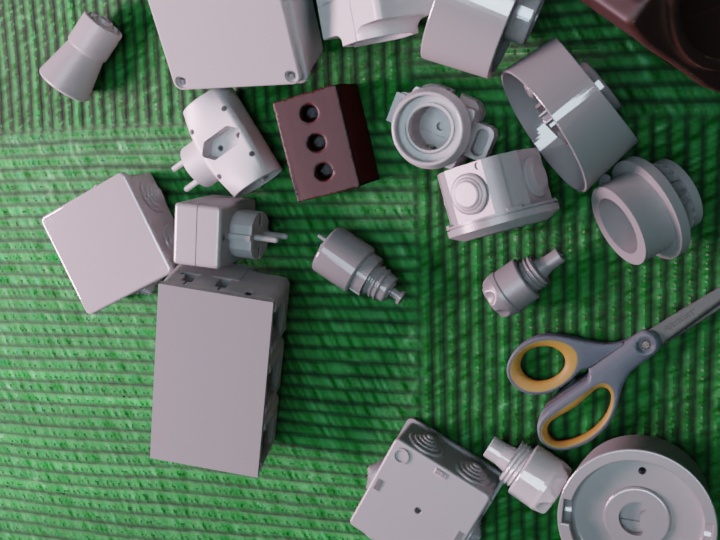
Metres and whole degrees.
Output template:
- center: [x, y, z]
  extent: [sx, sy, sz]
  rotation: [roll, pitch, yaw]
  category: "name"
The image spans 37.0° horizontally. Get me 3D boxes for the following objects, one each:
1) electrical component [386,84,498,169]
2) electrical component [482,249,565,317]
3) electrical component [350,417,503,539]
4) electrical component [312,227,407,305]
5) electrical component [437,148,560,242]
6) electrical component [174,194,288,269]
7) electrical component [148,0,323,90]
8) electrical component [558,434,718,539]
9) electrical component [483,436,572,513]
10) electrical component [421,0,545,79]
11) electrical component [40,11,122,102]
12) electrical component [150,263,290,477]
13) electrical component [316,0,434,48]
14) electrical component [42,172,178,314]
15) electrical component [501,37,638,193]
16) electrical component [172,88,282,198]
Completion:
- center: [0.055, -0.103, 0.773]
  extent: [0.078, 0.057, 0.058]
  rotation: [25, 107, 13]
  category: "electrical component"
- center: [0.121, 0.006, 0.783]
  extent: [0.061, 0.035, 0.035]
  rotation: [-36, 87, 19]
  category: "electrical component"
- center: [0.051, 0.177, 0.829]
  extent: [0.100, 0.048, 0.099]
  rotation: [31, 108, 11]
  category: "electrical component"
- center: [0.000, 0.000, 0.819]
  extent: [0.078, 0.040, 0.040]
  rotation: [34, 108, 10]
  category: "electrical component"
- center: [0.096, -0.052, 0.757]
  extent: [0.080, 0.080, 0.051]
  rotation: [-15, 89, 20]
  category: "electrical component"
- center: [-0.095, -0.029, 0.831]
  extent: [0.077, 0.066, 0.047]
  rotation: [7, 102, 17]
  category: "electrical component"
- center: [-0.093, -0.192, 0.787]
  extent: [0.109, 0.056, 0.108]
  rotation: [0, 127, 18]
  category: "electrical component"
- center: [0.200, 0.170, 0.772]
  extent: [0.108, 0.060, 0.108]
  rotation: [3, 101, 18]
  category: "electrical component"
- center: [0.123, 0.149, 0.803]
  extent: [0.062, 0.043, 0.043]
  rotation: [33, 108, 12]
  category: "electrical component"
- center: [0.091, -0.181, 0.723]
  extent: [0.060, 0.108, 0.108]
  rotation: [25, 107, 7]
  category: "electrical component"
- center: [-0.221, -0.174, 0.862]
  extent: [0.044, 0.044, 0.065]
  rotation: [40, 104, 8]
  category: "electrical component"
- center: [-0.110, 0.075, 0.844]
  extent: [0.089, 0.061, 0.150]
  rotation: [9, 111, 6]
  category: "electrical component"
- center: [0.010, -0.189, 0.753]
  extent: [0.089, 0.050, 0.055]
  rotation: [3, 105, 63]
  category: "electrical component"
- center: [-0.195, -0.024, 0.875]
  extent: [0.100, 0.048, 0.099]
  rotation: [-26, 91, 21]
  category: "electrical component"
- center: [0.139, -0.105, 0.726]
  extent: [0.064, 0.099, 0.099]
  rotation: [-39, 86, 14]
  category: "electrical component"
- center: [-0.113, -0.091, 0.838]
  extent: [0.079, 0.043, 0.077]
  rotation: [-32, 89, 21]
  category: "electrical component"
